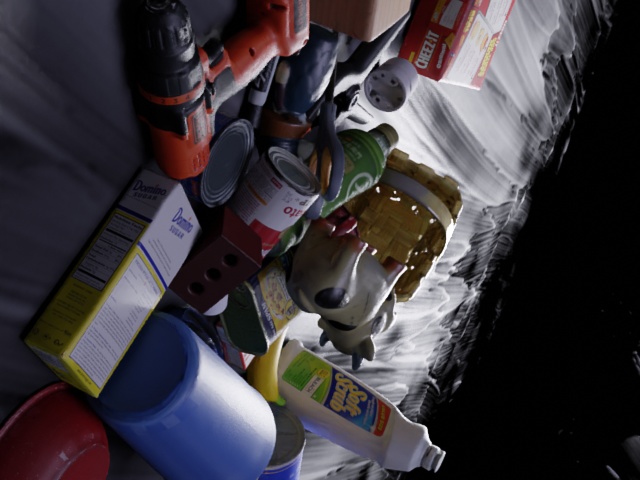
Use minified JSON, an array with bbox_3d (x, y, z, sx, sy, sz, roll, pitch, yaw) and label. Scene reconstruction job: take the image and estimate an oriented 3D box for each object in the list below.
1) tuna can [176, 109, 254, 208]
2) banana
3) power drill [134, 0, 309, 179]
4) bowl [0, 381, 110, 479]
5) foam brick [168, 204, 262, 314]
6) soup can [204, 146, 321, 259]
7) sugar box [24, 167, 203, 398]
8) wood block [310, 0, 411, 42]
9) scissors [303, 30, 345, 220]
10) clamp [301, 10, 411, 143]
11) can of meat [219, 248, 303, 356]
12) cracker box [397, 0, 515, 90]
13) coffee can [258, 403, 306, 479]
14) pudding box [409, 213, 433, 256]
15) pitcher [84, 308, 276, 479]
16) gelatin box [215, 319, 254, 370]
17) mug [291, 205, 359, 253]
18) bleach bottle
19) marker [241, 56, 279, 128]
[{"bbox_3d":[-0.096,-0.075,0.966,0.086,0.034,0.086,-52,157,-33],"label":"tuna can"},{"bbox_3d":[-0.054,0.118,1.304,0.069,0.037,0.198,-15,123,-57],"label":"banana"},{"bbox_3d":[-0.080,-0.163,0.868,0.187,0.057,0.184,-50,160,-30],"label":"power drill"},{"bbox_3d":[-0.231,0.205,0.920,0.162,0.055,0.162,-52,156,-34],"label":"bowl"},{"bbox_3d":[-0.097,0.018,0.977,0.078,0.053,0.051,-39,-154,20],"label":"foam brick"},{"bbox_3d":[-0.055,-0.032,1.022,0.102,0.068,0.068,-47,168,22],"label":"soup can"},{"bbox_3d":[-0.168,0.035,0.895,0.176,0.048,0.093,-61,161,-22],"label":"sugar box"},{"bbox_3d":[0.041,-0.300,0.969,0.090,0.091,0.206,-45,153,-45],"label":"wood block"},{"bbox_3d":[0.013,-0.119,1.047,0.096,0.016,0.202,-166,-94,-72],"label":"scissors"},{"bbox_3d":[0.024,-0.157,1.181,0.209,0.036,0.165,-45,159,-39],"label":"clamp"},{"bbox_3d":[-0.063,0.058,1.139,0.083,0.058,0.102,-43,129,-42],"label":"can of meat"},{"bbox_3d":[0.186,-0.288,1.400,0.213,0.072,0.164,-14,127,-68],"label":"cracker box"},{"bbox_3d":[-0.076,0.292,1.364,0.102,0.103,0.140,-46,154,-44],"label":"coffee can"},{"bbox_3d":[0.093,0.006,1.485,0.113,0.090,0.039,-57,158,-22],"label":"pudding box"},{"bbox_3d":[-0.134,0.149,1.024,0.145,0.149,0.242,-45,153,-11],"label":"pitcher"},{"bbox_3d":[-0.084,0.095,1.216,0.073,0.030,0.089,-57,159,-27],"label":"gelatin box"},{"bbox_3d":[-0.008,0.001,1.187,0.081,0.117,0.093,-38,103,-43],"label":"mug"},{"bbox_3d":[0.046,0.223,1.373,0.102,0.251,0.068,-45,152,-46],"label":"bleach bottle"},{"bbox_3d":[-0.051,-0.159,1.004,0.020,0.020,0.121,-21,133,-64],"label":"marker"}]
